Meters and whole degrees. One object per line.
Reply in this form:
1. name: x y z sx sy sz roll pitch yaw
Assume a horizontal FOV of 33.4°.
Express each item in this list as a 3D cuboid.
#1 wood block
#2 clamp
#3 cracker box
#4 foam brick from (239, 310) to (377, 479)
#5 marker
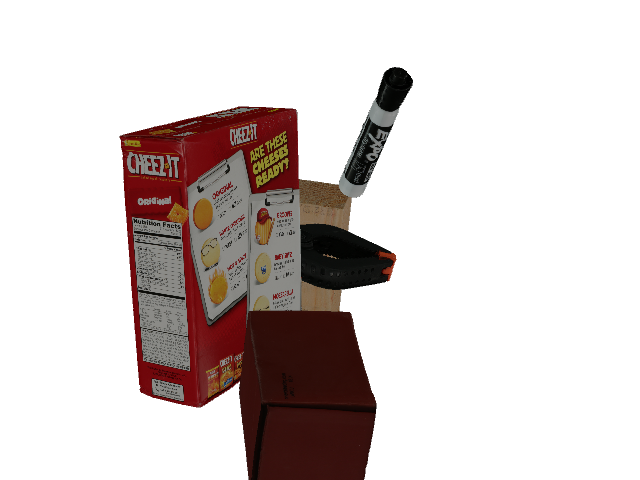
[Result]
1. wood block: -0.017 0.033 1.408 0.090 0.206 0.090 8 23 6
2. clamp: -0.029 0.015 1.067 0.210 0.036 0.164 14 31 -3
3. cracker box: -0.084 0.007 0.878 0.072 0.214 0.163 6 17 29
4. foam brick: -0.008 0.074 0.496 0.053 0.051 0.078 3 28 -9
5. marker: 0.035 -0.069 0.691 0.020 0.020 0.121 0 -32 -15
